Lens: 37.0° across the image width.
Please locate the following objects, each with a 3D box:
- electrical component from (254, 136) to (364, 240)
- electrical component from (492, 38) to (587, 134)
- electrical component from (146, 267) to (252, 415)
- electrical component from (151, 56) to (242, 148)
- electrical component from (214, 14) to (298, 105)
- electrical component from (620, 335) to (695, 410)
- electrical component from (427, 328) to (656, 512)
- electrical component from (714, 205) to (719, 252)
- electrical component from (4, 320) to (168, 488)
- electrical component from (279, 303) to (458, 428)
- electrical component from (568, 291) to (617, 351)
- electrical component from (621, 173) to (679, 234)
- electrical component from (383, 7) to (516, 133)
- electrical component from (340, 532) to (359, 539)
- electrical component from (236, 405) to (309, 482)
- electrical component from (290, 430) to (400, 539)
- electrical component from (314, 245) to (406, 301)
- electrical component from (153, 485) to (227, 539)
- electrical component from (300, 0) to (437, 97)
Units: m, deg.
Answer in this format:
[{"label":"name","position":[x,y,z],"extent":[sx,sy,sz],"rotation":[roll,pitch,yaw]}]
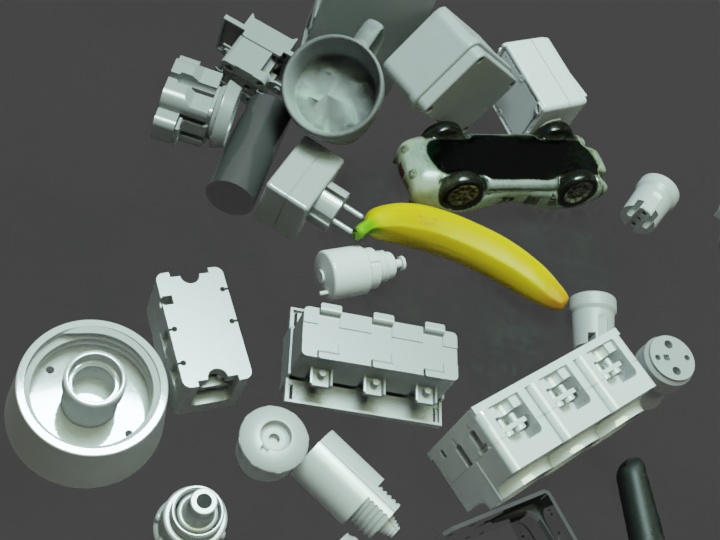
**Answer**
[{"label":"electrical component","position":[-0.034,-0.057,0.873],"extent":[0.077,0.047,0.065],"rotation":[33,54,1]},{"label":"electrical component","position":[0.161,-0.172,1.010],"extent":[0.061,0.061,0.096],"rotation":[-14,66,-28]},{"label":"electrical component","position":[-0.117,0.052,0.768],"extent":[0.050,0.055,0.089],"rotation":[-7,62,-25]},{"label":"electrical component","position":[-0.131,-0.133,0.879],"extent":[0.057,0.058,0.078],"rotation":[18,55,-6]},{"label":"electrical component","position":[-0.092,-0.179,0.932],"extent":[0.081,0.042,0.063],"rotation":[29,55,-1]},{"label":"electrical component","position":[0.243,0.084,0.885],"extent":[0.045,0.055,0.045],"rotation":[9,56,-15]},{"label":"electrical component","position":[0.139,0.115,0.804],"extent":[0.150,0.089,0.061],"rotation":[-23,70,-31]},{"label":"electrical component","position":[0.369,-0.031,1.004],"extent":[0.078,0.058,0.057],"rotation":[33,51,1]},{"label":"electrical component","position":[-0.181,0.085,0.721],"extent":[0.108,0.060,0.108],"rotation":[10,57,-15]},{"label":"electrical component","position":[0.008,0.067,0.802],"extent":[0.121,0.063,0.078],"rotation":[11,56,-14]},{"label":"electrical component","position":[0.195,0.046,0.901],"extent":[0.040,0.040,0.046],"rotation":[12,62,-14]},{"label":"electrical component","position":[0.268,-0.061,0.996],"extent":[0.040,0.040,0.046],"rotation":[39,60,6]},{"label":"electrical component","position":[0.081,-0.171,0.942],"extent":[0.057,0.078,0.113],"rotation":[52,16,18]},{"label":"electrical component","position":[-0.003,0.210,0.719],"extent":[0.055,0.045,0.045],"rotation":[45,55,10]},{"label":"electrical component","position":[-0.065,0.125,0.738],"extent":[0.048,0.062,0.048],"rotation":[10,56,-15]},{"label":"electrical component","position":[-0.005,0.156,0.753],"extent":[0.081,0.043,0.043],"rotation":[42,55,8]},{"label":"electrical component","position":[0.000,0.000,0.855],"extent":[0.078,0.040,0.040],"rotation":[-9,63,-26]},{"label":"electrical component","position":[-0.107,0.161,0.700],"extent":[0.048,0.062,0.048],"rotation":[10,56,-15]},{"label":"electrical component","position":[0.010,-0.233,0.937],"extent":[0.089,0.150,0.061],"rotation":[16,56,-11]}]
